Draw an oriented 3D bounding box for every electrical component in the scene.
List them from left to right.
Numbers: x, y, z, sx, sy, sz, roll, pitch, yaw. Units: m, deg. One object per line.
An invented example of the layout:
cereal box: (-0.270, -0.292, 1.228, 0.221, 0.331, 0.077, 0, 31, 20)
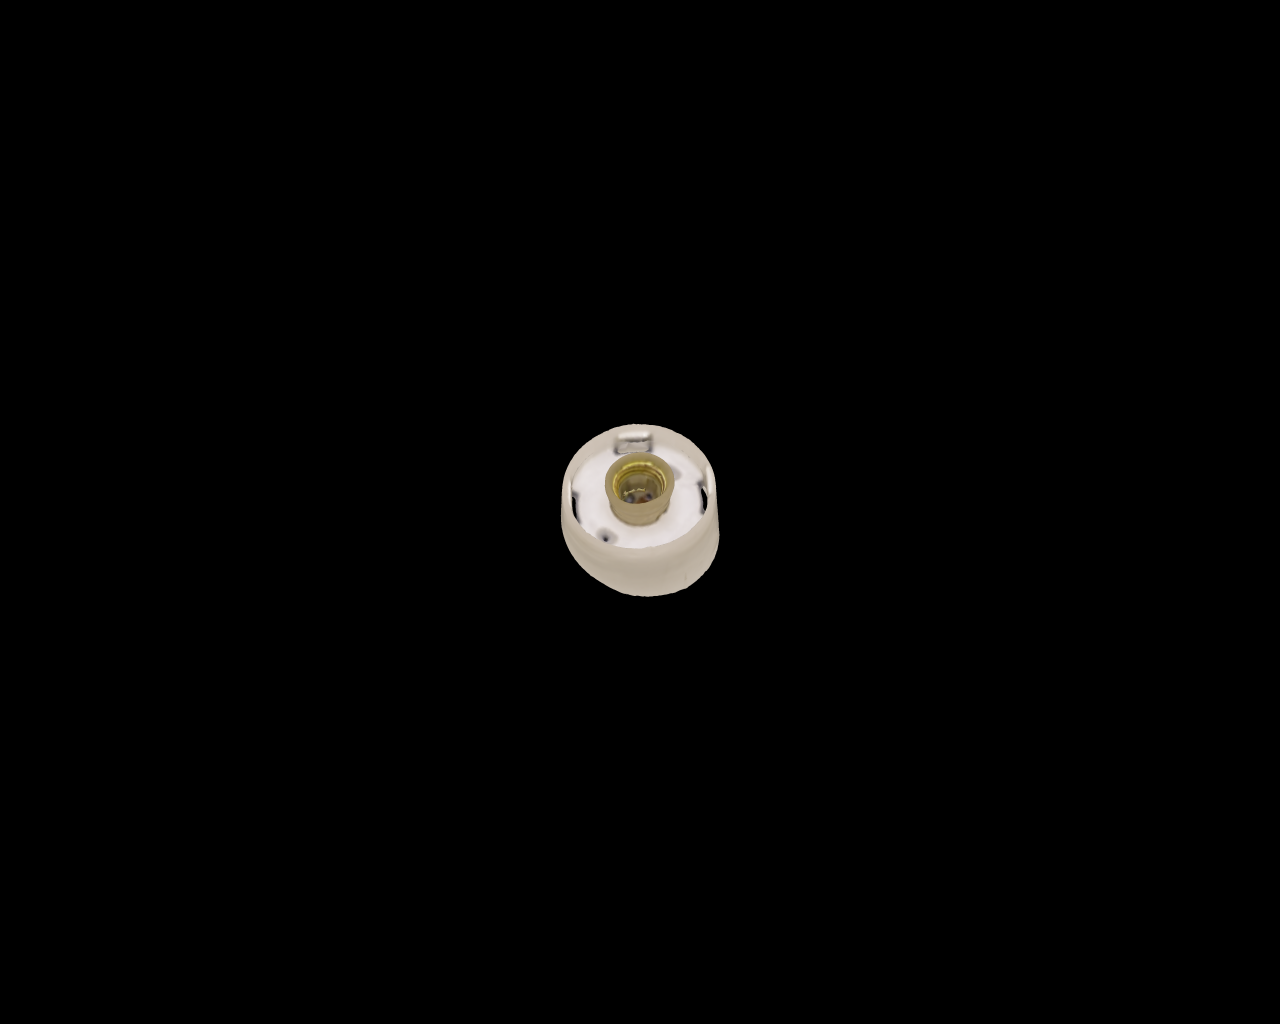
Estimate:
electrical component: (0.001, -0.003, 0.650, 0.099, 0.099, 0.064, 0, -32, 0)
